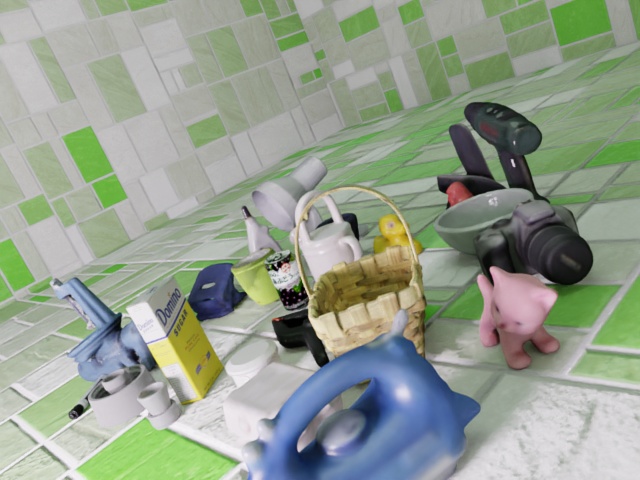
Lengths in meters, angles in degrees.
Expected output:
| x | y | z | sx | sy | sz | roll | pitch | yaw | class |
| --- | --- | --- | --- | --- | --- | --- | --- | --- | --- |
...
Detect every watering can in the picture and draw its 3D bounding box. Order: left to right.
| x | y | z | sx | sy | sz | roll | pitch | yaw | class |
| --- | --- | --- | --- | --- | --- | --- | --- | --- | --- |
| 0.008 | 0.005 | 1.029 | 0.172 | 0.194 | 0.101 | -12 | 19 | 34 | watering can |

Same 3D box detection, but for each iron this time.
| x | y | z | sx | sy | sz | roll | pitch | yaw | class |
| --- | --- | --- | --- | --- | --- | --- | --- | --- | --- |
| 0.015 | 0.179 | 0.521 | 0.259 | 0.141 | 0.118 | -29 | 16 | -23 | iron |

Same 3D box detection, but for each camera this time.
| x | y | z | sx | sy | sz | roll | pitch | yaw | class |
| --- | --- | --- | --- | --- | --- | --- | --- | --- | --- |
| 0.294 | 0.008 | 0.780 | 0.143 | 0.101 | 0.137 | -22 | 15 | 5 | camera |

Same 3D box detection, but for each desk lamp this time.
| x | y | z | sx | sy | sz | roll | pitch | yaw | class |
| --- | --- | --- | --- | --- | --- | --- | --- | --- | --- |
| -0.026 | -0.068 | 1.291 | 0.204 | 0.214 | 0.117 | -31 | 17 | -28 | desk lamp |

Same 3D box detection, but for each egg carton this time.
| x | y | z | sx | sy | sz | roll | pitch | yaw | class |
| --- | --- | --- | --- | --- | --- | --- | --- | --- | --- |
| -0.046 | 0.200 | 0.676 | 0.107 | 0.069 | 0.149 | -34 | 18 | -35 | egg carton |

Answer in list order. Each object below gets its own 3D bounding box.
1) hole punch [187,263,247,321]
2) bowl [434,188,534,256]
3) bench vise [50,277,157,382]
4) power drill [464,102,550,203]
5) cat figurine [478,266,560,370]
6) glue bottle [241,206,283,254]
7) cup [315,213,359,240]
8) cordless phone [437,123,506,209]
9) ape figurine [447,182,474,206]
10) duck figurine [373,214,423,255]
| x | y | z | sx | sy | sz | roll | pitch | yaw | class |
| --- | --- | --- | --- | --- | --- | --- | --- | --- | --- |
| -0.223 | 0.108 | 1.211 | 0.108 | 0.091 | 0.101 | -14 | 17 | 30 | hole punch |
| 0.278 | -0.020 | 0.951 | 0.167 | 0.075 | 0.167 | -21 | 15 | 6 | bowl |
| -0.395 | 0.150 | 1.070 | 0.207 | 0.220 | 0.121 | -22 | 15 | 4 | bench vise |
| 0.343 | -0.154 | 1.056 | 0.075 | 0.209 | 0.229 | -24 | 15 | -2 | power drill |
| 0.214 | 0.074 | 0.639 | 0.067 | 0.118 | 0.127 | -25 | 15 | -7 | cat figurine |
| -0.136 | 0.001 | 1.291 | 0.078 | 0.173 | 0.037 | -31 | 17 | -26 | glue bottle |
| 0.050 | 0.005 | 1.160 | 0.092 | 0.095 | 0.117 | -27 | 16 | -14 | cup |
| 0.292 | -0.152 | 1.170 | 0.094 | 0.185 | 0.147 | -29 | 16 | -19 | cordless phone |
| 0.270 | -0.068 | 1.094 | 0.076 | 0.092 | 0.078 | -14 | 18 | 30 | ape figurine |
| 0.138 | -0.008 | 1.092 | 0.078 | 0.086 | 0.104 | -34 | 18 | -34 | duck figurine |
